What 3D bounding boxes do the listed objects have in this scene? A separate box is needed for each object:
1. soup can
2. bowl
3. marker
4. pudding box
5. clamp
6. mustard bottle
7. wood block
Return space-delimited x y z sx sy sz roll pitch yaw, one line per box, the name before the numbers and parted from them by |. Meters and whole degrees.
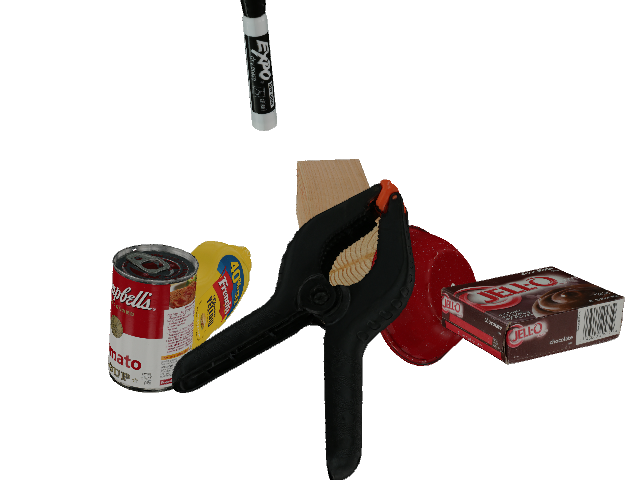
soup can | -0.136 0.062 0.862 0.068 0.102 0.068 6 23 -3
bowl | 0.128 0.059 1.198 0.055 0.162 0.161 -12 -8 43
marker | -0.044 -0.131 0.749 0.020 0.121 0.020 -2 41 2
pudding box | 0.164 0.056 0.835 0.113 0.039 0.090 -7 19 -25
clamp | 0.008 0.048 0.605 0.120 0.171 0.039 36 -8 18
mustard bottle | -0.123 0.055 1.136 0.058 0.096 0.191 10 29 19
wood block | 0.022 -0.028 1.413 0.090 0.090 0.206 -2 27 -7
